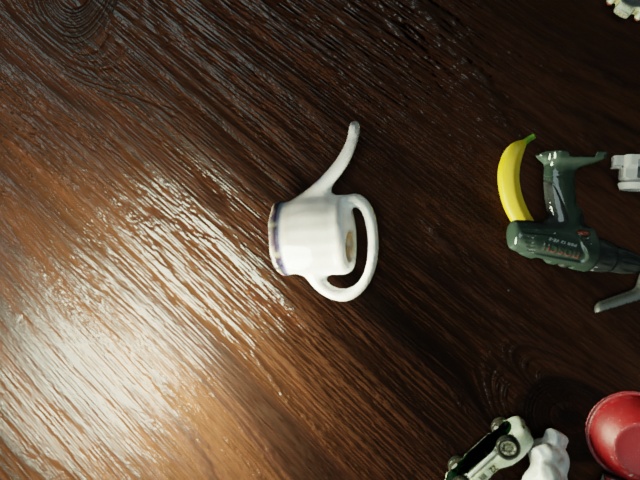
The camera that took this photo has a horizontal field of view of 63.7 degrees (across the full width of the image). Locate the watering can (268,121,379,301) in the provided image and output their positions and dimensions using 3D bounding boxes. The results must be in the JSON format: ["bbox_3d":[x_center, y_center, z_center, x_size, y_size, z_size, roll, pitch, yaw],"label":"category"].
[{"bbox_3d":[0.003,-0.052,1.024,0.224,0.348,0.104,-4,-1,19],"label":"watering can"}]

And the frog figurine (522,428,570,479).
[{"bbox_3d":[0.400,0.420,0.893,0.161,0.135,0.124,-43,37,-16],"label":"frog figurine"}]
